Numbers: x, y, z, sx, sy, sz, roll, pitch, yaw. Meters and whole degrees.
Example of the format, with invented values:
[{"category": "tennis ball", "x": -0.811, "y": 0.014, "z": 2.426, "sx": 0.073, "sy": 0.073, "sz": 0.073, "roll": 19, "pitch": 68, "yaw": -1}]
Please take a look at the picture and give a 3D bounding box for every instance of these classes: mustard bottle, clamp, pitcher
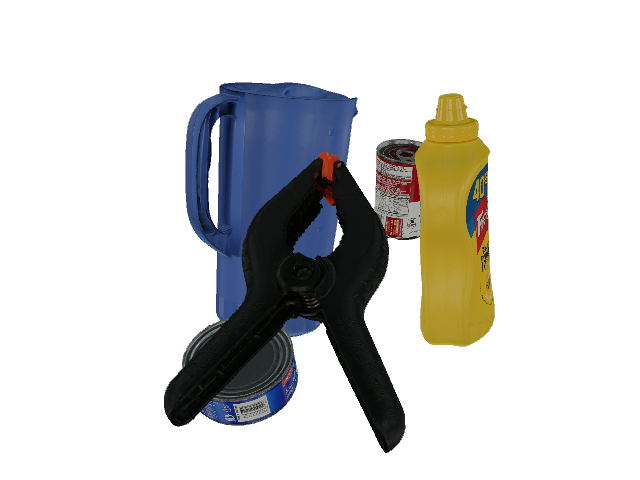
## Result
[{"category": "mustard bottle", "x": 0.106, "y": -0.020, "z": 0.845, "sx": 0.058, "sy": 0.192, "sz": 0.096, "roll": 2, "pitch": 18, "yaw": 20}, {"category": "clamp", "x": 0.002, "y": 0.032, "z": 0.557, "sx": 0.120, "sy": 0.171, "sz": 0.039, "roll": 16, "pitch": -27, "yaw": 10}, {"category": "pitcher", "x": -0.050, "y": -0.033, "z": 1.044, "sx": 0.149, "sy": 0.243, "sz": 0.145, "roll": 7, "pitch": 13, "yaw": 5}]

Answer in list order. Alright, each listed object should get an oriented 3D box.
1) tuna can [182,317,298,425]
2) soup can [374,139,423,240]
[{"category": "tuna can", "x": -0.060, "y": 0.099, "z": 0.818, "sx": 0.086, "sy": 0.034, "sz": 0.086, "roll": -6, "pitch": 42, "yaw": 5}, {"category": "soup can", "x": 0.096, "y": -0.060, "z": 1.258, "sx": 0.068, "sy": 0.102, "sz": 0.068, "roll": 2, "pitch": 27, "yaw": -1}]
